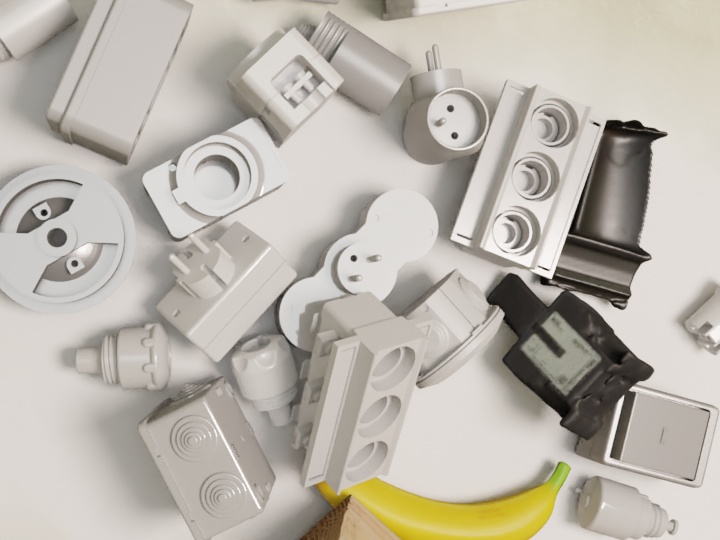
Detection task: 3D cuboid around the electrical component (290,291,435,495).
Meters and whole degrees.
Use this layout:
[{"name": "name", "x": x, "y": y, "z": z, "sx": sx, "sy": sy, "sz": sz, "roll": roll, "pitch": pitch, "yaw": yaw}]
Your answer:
[{"name": "electrical component", "x": -0.004, "y": 0.080, "z": 0.719, "sx": 0.079, "sy": 0.063, "sz": 0.121, "roll": -14, "pitch": 132, "yaw": -36}]

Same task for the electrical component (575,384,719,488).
[{"name": "electrical component", "x": 0.218, "y": 0.120, "z": 0.789, "sx": 0.096, "sy": 0.061, "sz": 0.061, "roll": 16, "pitch": 86, "yaw": -9}]

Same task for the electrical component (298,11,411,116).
[{"name": "electrical component", "x": -0.009, "y": -0.150, "z": 0.766, "sx": 0.081, "sy": 0.043, "sz": 0.043, "roll": 32, "pitch": 83, "yaw": -8}]

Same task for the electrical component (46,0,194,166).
[{"name": "electrical component", "x": -0.161, "y": -0.134, "z": 0.721, "sx": 0.057, "sy": 0.078, "sz": 0.113, "roll": 23, "pitch": 84, "yaw": -12}]

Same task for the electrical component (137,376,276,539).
[{"name": "electrical component", "x": -0.098, "y": 0.122, "z": 0.714, "sx": 0.048, "sy": 0.099, "sz": 0.099, "roll": -27, "pitch": 93, "yaw": 3}]

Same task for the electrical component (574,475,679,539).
[{"name": "electrical component", "x": 0.198, "y": 0.180, "z": 0.794, "sx": 0.078, "sy": 0.040, "sz": 0.040, "roll": 18, "pitch": 85, "yaw": -10}]

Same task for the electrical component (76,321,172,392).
[{"name": "electrical component", "x": -0.161, "y": 0.060, "z": 0.732, "sx": 0.062, "sy": 0.048, "sz": 0.048, "roll": -3, "pitch": 89, "yaw": -3}]

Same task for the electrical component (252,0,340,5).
[{"name": "electrical component", "x": -0.043, "y": -0.209, "z": 0.764, "sx": 0.065, "sy": 0.044, "sz": 0.044, "roll": 4, "pitch": 87, "yaw": -15}]

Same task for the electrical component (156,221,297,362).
[{"name": "electrical component", "x": -0.100, "y": 0.004, "z": 0.725, "sx": 0.083, "sy": 0.047, "sz": 0.075, "roll": -48, "pitch": 135, "yaw": -8}]

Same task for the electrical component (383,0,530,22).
[{"name": "electrical component", "x": 0.065, "y": -0.206, "z": 0.755, "sx": 0.100, "sy": 0.100, "sz": 0.048, "roll": -11, "pitch": 103, "yaw": -10}]

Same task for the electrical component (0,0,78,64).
[{"name": "electrical component", "x": -0.237, "y": -0.164, "z": 0.725, "sx": 0.081, "sy": 0.043, "sz": 0.043, "roll": -37, "pitch": 95, "yaw": -9}]

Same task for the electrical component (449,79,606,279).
[{"name": "electrical component", "x": 0.117, "y": -0.064, "z": 0.776, "sx": 0.079, "sy": 0.063, "sz": 0.121, "roll": 21, "pitch": 85, "yaw": -9}]

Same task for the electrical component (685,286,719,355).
[{"name": "electrical component", "x": 0.275, "y": 0.037, "z": 0.814, "sx": 0.046, "sy": 0.040, "sz": 0.040, "roll": -40, "pitch": 95, "yaw": -3}]

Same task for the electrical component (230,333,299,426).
[{"name": "electrical component", "x": -0.063, "y": 0.079, "z": 0.750, "sx": 0.043, "sy": 0.043, "sz": 0.062, "roll": -21, "pitch": 111, "yaw": -10}]

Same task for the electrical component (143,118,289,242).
[{"name": "electrical component", "x": -0.099, "y": -0.062, "z": 0.740, "sx": 0.089, "sy": 0.056, "sz": 0.050, "roll": -29, "pitch": 93, "yaw": -10}]

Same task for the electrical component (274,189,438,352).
[{"name": "electrical component", "x": 0.000, "y": 0.000, "z": 0.747, "sx": 0.052, "sy": 0.074, "sz": 0.138, "roll": 45, "pitch": 81, "yaw": -6}]

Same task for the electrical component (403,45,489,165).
[{"name": "electrical component", "x": 0.056, "y": -0.118, "z": 0.760, "sx": 0.043, "sy": 0.077, "sz": 0.079, "roll": -9, "pitch": 90, "yaw": -10}]

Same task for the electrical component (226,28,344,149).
[{"name": "electrical component", "x": -0.054, "y": -0.125, "z": 0.734, "sx": 0.050, "sy": 0.089, "sz": 0.055, "roll": -45, "pitch": 96, "yaw": -9}]

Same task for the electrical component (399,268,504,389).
[{"name": "electrical component", "x": 0.057, "y": 0.041, "z": 0.754, "sx": 0.080, "sy": 0.080, "sz": 0.051, "roll": -42, "pitch": 90, "yaw": -9}]
